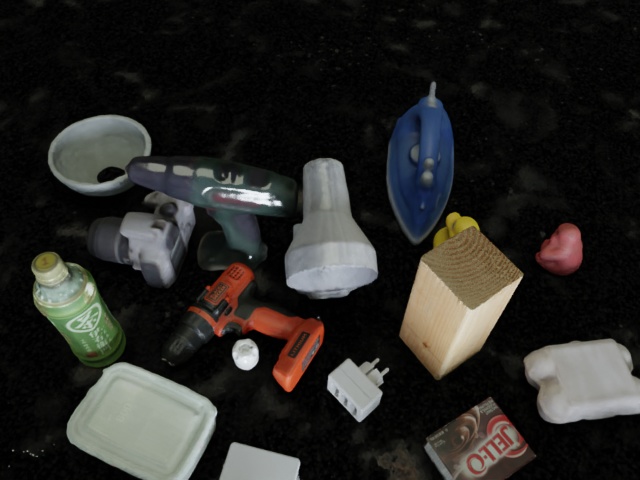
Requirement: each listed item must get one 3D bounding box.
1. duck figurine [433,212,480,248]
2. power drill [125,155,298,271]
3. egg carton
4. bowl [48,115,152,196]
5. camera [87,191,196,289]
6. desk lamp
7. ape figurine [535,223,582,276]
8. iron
[{"bbox_3d":[0.224,0.004,0.890,0.077,0.086,0.104,-19,58,-14],"label":"duck figurine"},{"bbox_3d":[-0.146,-0.039,0.833,0.229,0.208,0.075,1,55,-1],"label":"power drill"},{"bbox_3d":[0.357,0.191,0.774,0.150,0.069,0.107,-6,55,-6],"label":"egg carton"},{"bbox_3d":[-0.363,-0.131,0.971,0.167,0.075,0.167,1,55,-1],"label":"bowl"},{"bbox_3d":[-0.275,-0.014,0.876,0.136,0.101,0.143,9,55,4],"label":"camera"},{"bbox_3d":[0.007,0.003,0.805,0.118,0.214,0.203,-3,55,-4],"label":"desk lamp"},{"bbox_3d":[0.377,0.008,0.889,0.078,0.092,0.076,-18,57,-14],"label":"ape figurine"},{"bbox_3d":[0.175,-0.134,0.951,0.118,0.141,0.258,6,55,3],"label":"iron"}]
